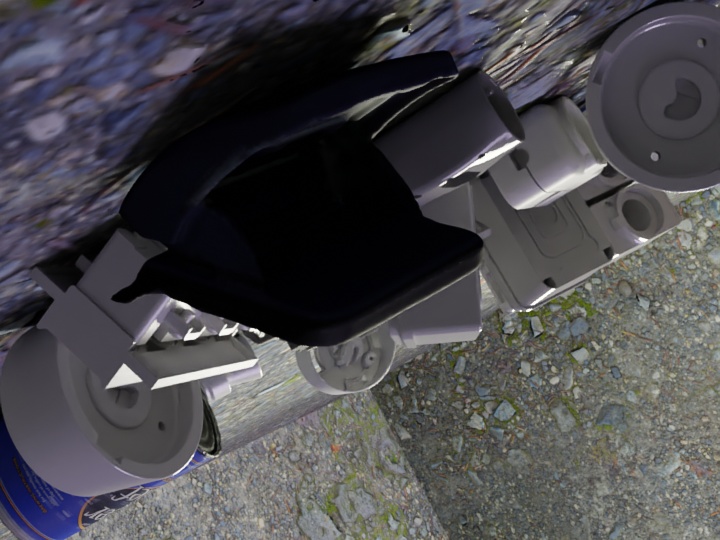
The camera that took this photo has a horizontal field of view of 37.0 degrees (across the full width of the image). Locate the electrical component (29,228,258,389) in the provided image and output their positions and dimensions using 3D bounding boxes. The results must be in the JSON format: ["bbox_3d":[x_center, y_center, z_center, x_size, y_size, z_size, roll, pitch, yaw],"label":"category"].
[{"bbox_3d":[-0.095,0.015,0.534,0.063,0.079,0.121,-52,168,10],"label":"electrical component"}]

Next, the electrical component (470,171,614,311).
[{"bbox_3d":[0.133,-0.033,0.842,0.078,0.113,0.057,-24,168,-27],"label":"electrical component"}]

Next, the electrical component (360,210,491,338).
[{"bbox_3d":[0.024,-0.006,0.774,0.121,0.063,0.079,-25,-148,-20],"label":"electrical component"}]

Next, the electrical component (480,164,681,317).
[{"bbox_3d":[0.185,-0.048,0.950,0.186,0.105,0.060,-24,171,-30],"label":"electrical component"}]

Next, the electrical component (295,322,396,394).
[{"bbox_3d":[-0.017,0.081,1.134,0.099,0.099,0.064,-23,177,-33],"label":"electrical component"}]

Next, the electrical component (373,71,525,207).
[{"bbox_3d":[0.051,-0.068,0.584,0.077,0.043,0.079,-31,171,23],"label":"electrical component"}]

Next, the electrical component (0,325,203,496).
[{"bbox_3d":[-0.143,0.070,0.581,0.060,0.108,0.108,-25,175,26],"label":"electrical component"}]

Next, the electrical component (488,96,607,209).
[{"bbox_3d":[0.129,-0.080,0.739,0.059,0.053,0.095,-32,171,25],"label":"electrical component"}]

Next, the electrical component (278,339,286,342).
[{"bbox_3d":[-0.056,0.029,0.836,0.066,0.048,0.055,-27,164,-8],"label":"electrical component"}]

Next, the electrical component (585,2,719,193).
[{"bbox_3d":[0.186,-0.099,0.639,0.108,0.108,0.060,-29,178,7],"label":"electrical component"}]

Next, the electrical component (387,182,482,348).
[{"bbox_3d":[0.044,-0.009,0.673,0.056,0.108,0.108,-5,173,3],"label":"electrical component"}]

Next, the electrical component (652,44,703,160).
[{"bbox_3d":[0.214,-0.106,0.717,0.064,0.099,0.099,-27,175,42],"label":"electrical component"}]

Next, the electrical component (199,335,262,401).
[{"bbox_3d":[-0.125,0.092,1.004,0.055,0.045,0.045,-26,172,-16],"label":"electrical component"}]
